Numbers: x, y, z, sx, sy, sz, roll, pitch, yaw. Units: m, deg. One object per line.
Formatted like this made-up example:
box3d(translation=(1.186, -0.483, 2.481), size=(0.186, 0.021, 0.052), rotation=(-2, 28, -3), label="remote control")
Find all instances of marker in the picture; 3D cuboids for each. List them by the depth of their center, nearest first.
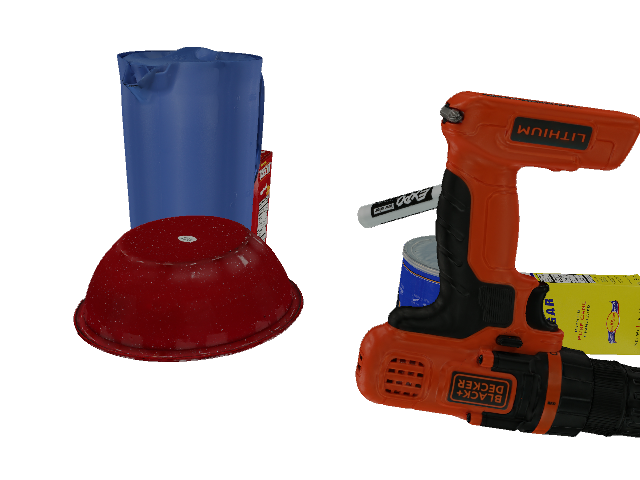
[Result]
box3d(translation=(0.080, -0.031, 0.853), size=(0.121, 0.020, 0.020), rotation=(-15, -10, 42), label="marker")

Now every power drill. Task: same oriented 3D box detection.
box3d(translation=(0.123, 0.017, 0.596), size=(0.184, 0.188, 0.057), rotation=(8, 9, -5), label="power drill")

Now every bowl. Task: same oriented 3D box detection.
box3d(translation=(-0.093, 0.024, 0.744), size=(0.162, 0.055, 0.162), rotation=(-2, 22, 0), label="bowl")

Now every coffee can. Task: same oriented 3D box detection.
box3d(translation=(0.122, 0.078, 1.030), size=(0.103, 0.140, 0.103), rotation=(6, 20, -2), label="coffee can")

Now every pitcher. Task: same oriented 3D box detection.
box3d(translation=(-0.116, -0.062, 1.017), size=(0.149, 0.243, 0.145), rotation=(-2, 15, -14), label="pitcher")

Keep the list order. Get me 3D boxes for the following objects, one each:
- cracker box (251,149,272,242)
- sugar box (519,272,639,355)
box3d(translation=(-0.163, -0.032, 1.562), size=(0.164, 0.214, 0.072), rotation=(9, 21, 10), label="cracker box")
box3d(translation=(0.295, 0.088, 1.274), size=(0.176, 0.093, 0.048), rotation=(0, 18, -4), label="sugar box")
